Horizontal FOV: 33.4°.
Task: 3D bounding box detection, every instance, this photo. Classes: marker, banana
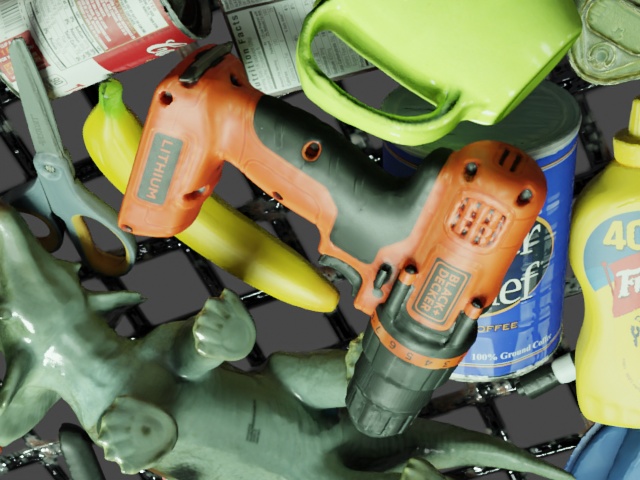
[{"bbox_3d":[0.178,0.071,0.674,0.121,0.020,0.020,-29,115,21],"label":"marker"},{"bbox_3d":[-0.070,-0.017,0.618,0.197,0.070,0.037,42,75,-29],"label":"banana"}]

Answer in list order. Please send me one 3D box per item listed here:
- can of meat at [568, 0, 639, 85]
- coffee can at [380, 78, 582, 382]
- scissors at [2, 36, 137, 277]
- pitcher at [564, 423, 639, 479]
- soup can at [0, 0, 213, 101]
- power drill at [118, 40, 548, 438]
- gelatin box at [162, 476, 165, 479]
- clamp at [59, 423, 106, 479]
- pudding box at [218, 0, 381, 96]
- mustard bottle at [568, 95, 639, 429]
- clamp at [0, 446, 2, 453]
[{"bbox_3d":[0.136,-0.138,0.507,0.057,0.084,0.102,-12,120,12],"label":"can of meat"},{"bbox_3d":[0.085,-0.009,0.583,0.103,0.102,0.140,0,122,5],"label":"coffee can"},{"bbox_3d":[-0.164,-0.040,0.598,0.096,0.016,0.201,2,145,18],"label":"scissors"},{"bbox_3d":[0.275,0.218,0.696,0.242,0.145,0.149,28,152,-16],"label":"pitcher"},{"bbox_3d":[-0.116,-0.118,0.553,0.102,0.068,0.068,-19,119,17],"label":"soup can"},{"bbox_3d":[-0.003,0.001,0.530,0.187,0.057,0.185,27,125,5],"label":"power drill"},{"bbox_3d":[-0.066,0.187,0.764,0.073,0.030,0.089,-6,122,8],"label":"gelatin box"},{"bbox_3d":[-0.177,0.214,0.787,0.120,0.039,0.171,-26,117,21],"label":"clamp"},{"bbox_3d":[0.004,-0.130,0.552,0.113,0.039,0.090,-11,120,14],"label":"pudding box"},{"bbox_3d":[0.190,0.012,0.602,0.096,0.058,0.191,-3,111,13],"label":"mustard bottle"},{"bbox_3d":[-0.337,0.155,0.766,0.210,0.036,0.164,-12,115,8],"label":"clamp"}]
